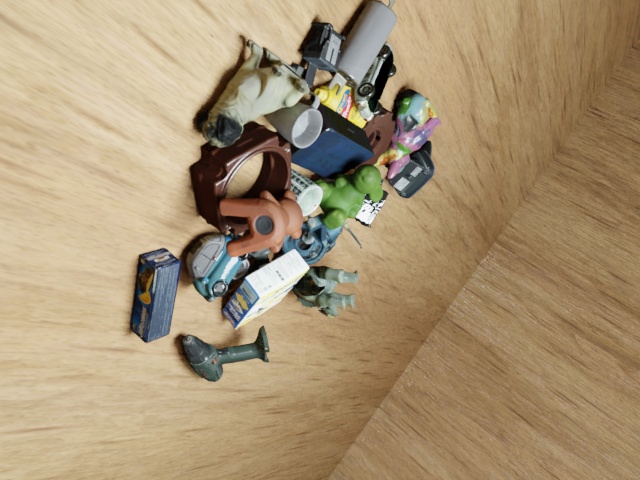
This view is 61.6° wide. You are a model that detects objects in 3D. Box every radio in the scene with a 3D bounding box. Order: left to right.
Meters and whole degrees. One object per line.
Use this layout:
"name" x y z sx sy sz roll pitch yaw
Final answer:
"radio" 0.016 -0.215 1.216 0.131 0.073 0.229 -30 159 24

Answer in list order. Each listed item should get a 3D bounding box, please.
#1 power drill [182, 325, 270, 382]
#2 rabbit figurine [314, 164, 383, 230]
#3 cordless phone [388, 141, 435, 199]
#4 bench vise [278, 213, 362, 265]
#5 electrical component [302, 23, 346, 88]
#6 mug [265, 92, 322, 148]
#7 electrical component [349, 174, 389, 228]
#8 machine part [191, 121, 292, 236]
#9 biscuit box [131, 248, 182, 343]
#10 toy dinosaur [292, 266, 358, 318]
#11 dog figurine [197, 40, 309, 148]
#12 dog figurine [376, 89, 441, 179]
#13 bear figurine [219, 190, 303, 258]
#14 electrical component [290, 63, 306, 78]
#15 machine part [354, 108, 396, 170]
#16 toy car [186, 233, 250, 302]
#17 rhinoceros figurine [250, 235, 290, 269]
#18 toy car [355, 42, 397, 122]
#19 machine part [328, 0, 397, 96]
"power drill" -0.233 0.283 1.365 0.207 0.086 0.231 -16 146 -15
"rabbit figurine" 0.087 -0.114 1.271 0.170 0.121 0.159 -34 166 38
"cordless phone" 0.286 -0.228 1.648 0.146 0.088 0.184 -46 -166 38
"bench vise" -0.009 -0.013 1.379 0.224 0.129 0.240 -25 162 -13
"electrical component" 0.002 -0.367 1.081 0.074 0.048 0.119 17 89 -59
"mug" -0.055 -0.254 1.083 0.080 0.107 0.109 12 107 -56
"electrical component" 0.112 -0.115 1.423 0.134 0.115 0.058 -64 -166 1
"machine part" -0.153 -0.123 1.102 0.201 0.087 0.201 -35 148 -31
"biscuit box" -0.341 0.118 1.109 0.063 0.059 0.202 -19 136 -48
"toy dinosaur" -0.011 0.124 1.438 0.404 0.192 0.131 39 52 -69
"dog figurine" -0.125 -0.252 1.013 0.190 0.121 0.172 -49 149 19
"dog figurine" 0.223 -0.279 1.472 0.219 0.109 0.191 -53 152 3
"bear figurine" -0.108 -0.041 1.080 0.196 0.132 0.120 -55 137 -78
"electrical component" -0.051 -0.325 1.101 0.094 0.021 0.063 1 121 -58
"machine part" 0.124 -0.263 1.392 0.179 0.056 0.179 -38 149 -28
"toy car" -0.230 0.045 1.153 0.103 0.109 0.161 33 91 -29
"rhinoceros figurine" -0.133 -0.009 1.267 0.112 0.073 0.190 -36 147 -32
"toy car" 0.126 -0.364 1.229 0.073 0.056 0.201 53 53 -54
"machine part" 0.091 -0.414 1.143 0.243 0.079 0.079 -59 151 -4
